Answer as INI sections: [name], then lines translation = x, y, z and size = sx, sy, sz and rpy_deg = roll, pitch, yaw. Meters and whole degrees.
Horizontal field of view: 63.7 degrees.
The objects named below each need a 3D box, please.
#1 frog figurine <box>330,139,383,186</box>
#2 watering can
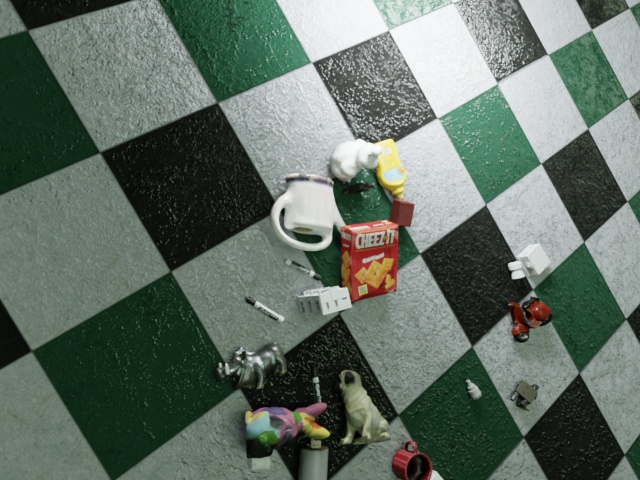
[frog figurine]
translation = 0.106, -0.246, 1.548
size = 0.122, 0.158, 0.139
rpy_deg = 42, 66, -12
[watering can]
translation = 0.005, -0.076, 1.503
size = 0.347, 0.103, 0.226
rpy_deg = 9, 78, -36
